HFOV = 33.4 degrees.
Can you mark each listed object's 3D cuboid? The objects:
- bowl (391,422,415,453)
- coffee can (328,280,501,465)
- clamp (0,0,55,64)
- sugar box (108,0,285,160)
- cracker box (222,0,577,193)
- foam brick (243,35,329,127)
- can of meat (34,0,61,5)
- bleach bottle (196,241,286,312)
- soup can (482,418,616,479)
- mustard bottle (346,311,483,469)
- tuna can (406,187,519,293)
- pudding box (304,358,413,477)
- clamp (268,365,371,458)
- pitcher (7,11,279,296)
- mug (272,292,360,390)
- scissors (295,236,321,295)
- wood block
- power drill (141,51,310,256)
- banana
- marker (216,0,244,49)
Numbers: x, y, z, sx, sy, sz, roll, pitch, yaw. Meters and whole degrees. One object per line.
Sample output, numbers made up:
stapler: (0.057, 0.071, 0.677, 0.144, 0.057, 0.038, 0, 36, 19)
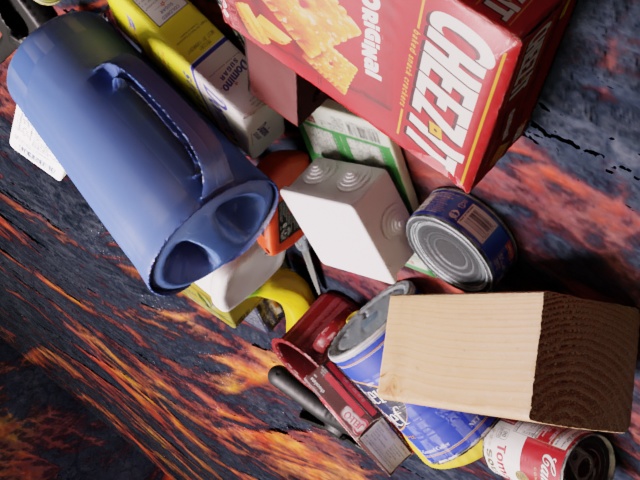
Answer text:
bowl: (0.077, 0.189, 1.201, 0.162, 0.055, 0.162, 37, 158, 17)
coffee can: (0.091, 0.122, 0.985, 0.140, 0.102, 0.103, 47, 158, -9)
clamp: (-0.311, -0.217, 1.169, 0.164, 0.036, 0.210, 32, 154, 9)
sugar box: (-0.104, -0.151, 0.880, 0.176, 0.048, 0.093, 47, 170, 12)
cracker box: (0.034, -0.144, 0.643, 0.214, 0.072, 0.164, 37, 158, 15)
foam brick: (-0.019, -0.134, 0.784, 0.051, 0.053, 0.078, 37, 159, 18)
can of meat: (-0.249, -0.269, 0.939, 0.102, 0.057, 0.084, 48, 156, -12)
bleach bottle: (-0.157, -0.033, 1.114, 0.251, 0.102, 0.068, 35, 146, 24)
soup can: (0.205, 0.195, 0.966, 0.102, 0.068, 0.068, 13, 143, 55)
mustard bottle: (0.092, 0.147, 1.086, 0.096, 0.058, 0.191, -24, 110, 48)
tuna can: (0.109, 0.002, 0.829, 0.086, 0.033, 0.086, 36, 156, 18)
pudding box: (0.039, 0.176, 1.058, 0.090, 0.039, 0.113, 46, 176, 37)
clamp: (0.023, 0.205, 1.197, 0.172, 0.039, 0.120, 31, 168, 26)
pitcher: (-0.155, -0.086, 0.895, 0.243, 0.149, 0.144, 48, -162, 19)
mug: (0.010, 0.105, 1.126, 0.093, 0.081, 0.117, 39, 159, 12)
scissors: (-0.007, 0.001, 1.057, 0.096, 0.016, 0.201, 24, 151, 44)
wood block: (0.138, 0.091, 0.823, 0.090, 0.091, 0.206, 11, 172, -25)
power drill: (-0.091, -0.082, 0.980, 0.188, 0.057, 0.184, 34, 146, 32)
banana: (-0.035, 0.079, 1.183, 0.037, 0.069, 0.197, 59, 179, 35)
marker: (-0.066, -0.178, 0.830, 0.020, 0.020, 0.121, 18, 147, 48)
